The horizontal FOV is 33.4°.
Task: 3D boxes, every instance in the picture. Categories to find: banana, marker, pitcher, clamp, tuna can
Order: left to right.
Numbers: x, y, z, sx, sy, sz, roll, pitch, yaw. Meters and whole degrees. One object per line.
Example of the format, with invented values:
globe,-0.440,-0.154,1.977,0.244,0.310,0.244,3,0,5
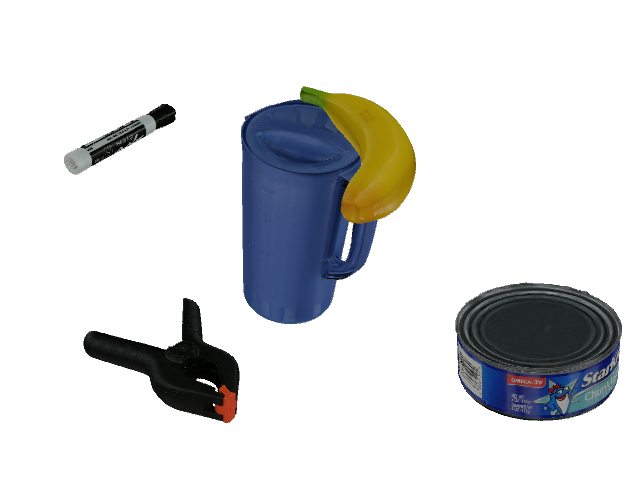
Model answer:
marker,-0.170,-0.090,0.925,0.020,0.020,0.120,0,27,43
clamp,-0.122,0.106,0.980,0.172,0.039,0.120,29,45,34
pitcher,-0.020,-0.019,1.186,0.145,0.243,0.149,2,41,-5
banana,0.032,-0.059,0.745,0.069,0.037,0.198,-4,29,-8
tuna can,0.115,0.058,0.567,0.086,0.034,0.086,-4,27,2
